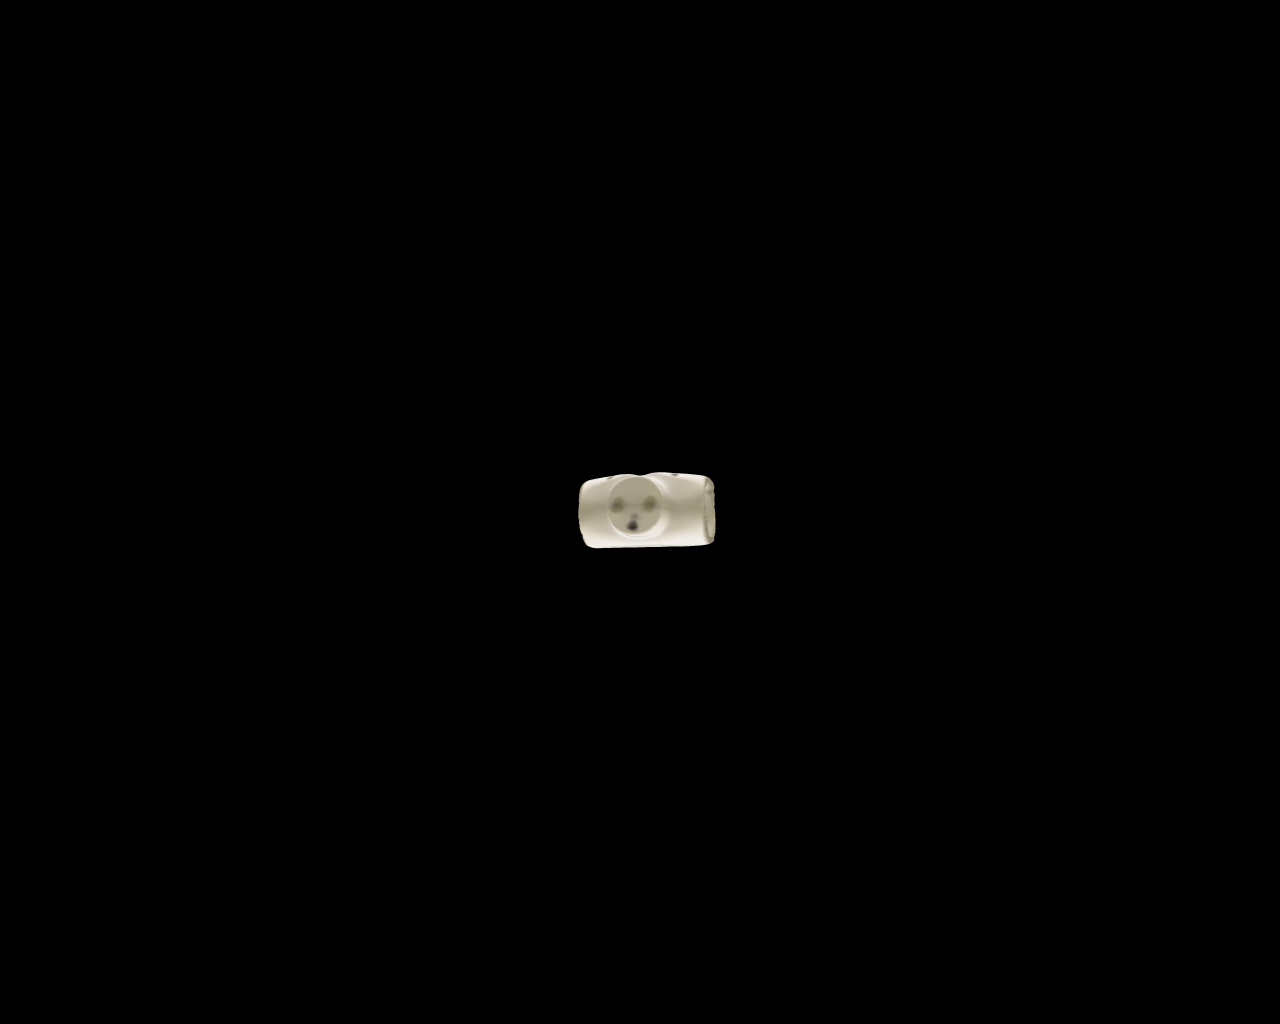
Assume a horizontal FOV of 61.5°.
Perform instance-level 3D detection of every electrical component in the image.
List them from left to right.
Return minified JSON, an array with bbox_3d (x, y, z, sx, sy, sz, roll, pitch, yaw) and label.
[{"bbox_3d":[0.001,-0.003,0.650,0.077,0.043,0.079,-2,-7,14],"label":"electrical component"}]
